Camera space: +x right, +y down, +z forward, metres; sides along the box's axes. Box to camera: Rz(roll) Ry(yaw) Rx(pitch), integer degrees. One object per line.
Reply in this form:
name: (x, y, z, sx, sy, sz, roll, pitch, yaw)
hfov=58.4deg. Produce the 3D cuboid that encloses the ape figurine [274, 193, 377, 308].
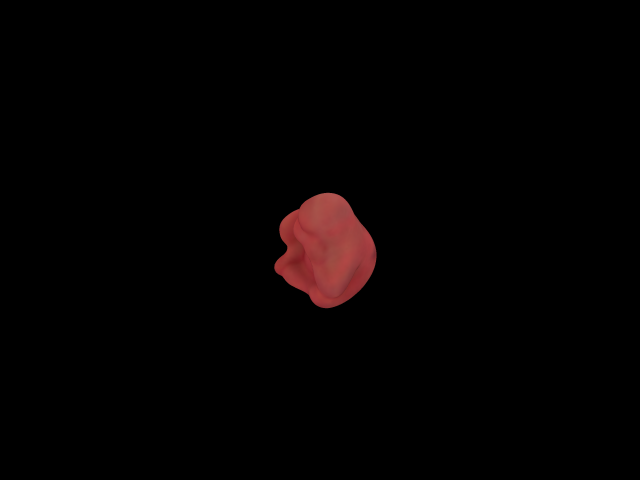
ape figurine: (0.004, 0.001, 0.400, 0.076, 0.092, 0.077, -5, 53, -4)
